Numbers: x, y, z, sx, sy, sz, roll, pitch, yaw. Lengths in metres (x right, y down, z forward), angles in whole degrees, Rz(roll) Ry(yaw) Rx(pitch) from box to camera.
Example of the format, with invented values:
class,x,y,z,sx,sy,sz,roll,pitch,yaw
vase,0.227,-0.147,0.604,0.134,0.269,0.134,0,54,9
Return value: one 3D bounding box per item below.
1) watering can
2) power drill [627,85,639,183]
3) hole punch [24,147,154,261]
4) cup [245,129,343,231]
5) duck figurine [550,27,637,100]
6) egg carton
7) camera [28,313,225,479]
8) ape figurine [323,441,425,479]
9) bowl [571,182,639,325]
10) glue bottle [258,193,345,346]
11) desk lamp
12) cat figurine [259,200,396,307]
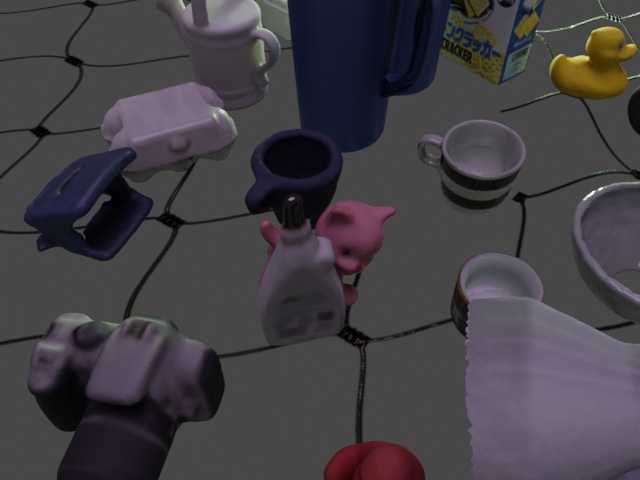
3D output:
class,x,y,z,sx,sy,sz,roll,pitch,yaw
watering can,-0.130,-0.273,0.726,0.172,0.194,0.101,6,49,6
power drill,0.403,-0.110,0.569,0.230,0.208,0.075,-12,49,-10
hole punch,-0.245,-0.044,0.594,0.101,0.091,0.109,14,50,13
cup,-0.030,-0.046,0.591,0.091,0.095,0.118,29,55,24
duck figurine,0.368,-0.243,0.767,0.104,0.086,0.077,8,49,7
egg carton,-0.178,-0.128,0.681,0.150,0.069,0.107,-20,51,-16
camera,-0.160,0.129,0.434,0.143,0.101,0.137,8,49,7
ape figurine,0.043,0.171,0.402,0.076,0.092,0.077,-23,52,-18
bowl,0.314,0.026,0.539,0.167,0.075,0.167,0,49,0
glue bottle,-0.017,0.026,0.476,0.078,0.173,0.037,-9,49,-7
desk lamp,0.176,0.129,0.357,0.203,0.214,0.118,7,49,7
cat figurine,0.005,0.002,0.534,0.127,0.118,0.067,3,49,3
